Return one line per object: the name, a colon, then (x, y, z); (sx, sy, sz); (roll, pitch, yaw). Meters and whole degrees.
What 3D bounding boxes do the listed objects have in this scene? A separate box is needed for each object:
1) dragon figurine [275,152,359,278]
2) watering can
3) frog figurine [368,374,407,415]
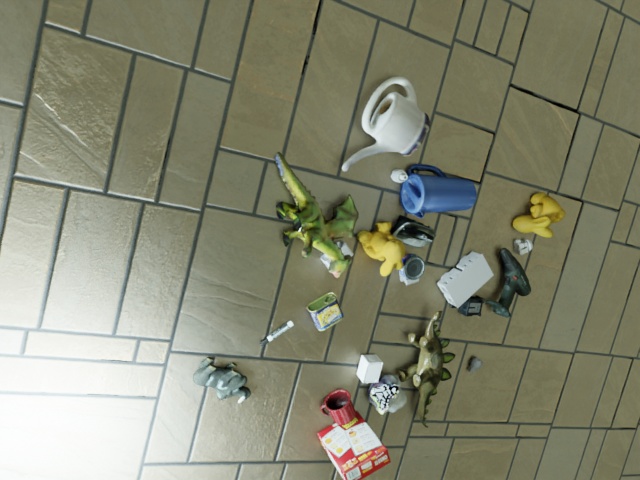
dragon figurine: (0.005, -0.080, 1.581); (0.244, 0.410, 0.122); (-11, 2, -30)
watering can: (0.215, -0.334, 1.612); (0.222, 0.348, 0.105); (27, -1, -27)
frog figurine: (0.246, 0.546, 1.832); (0.123, 0.138, 0.158); (13, -6, 27)
